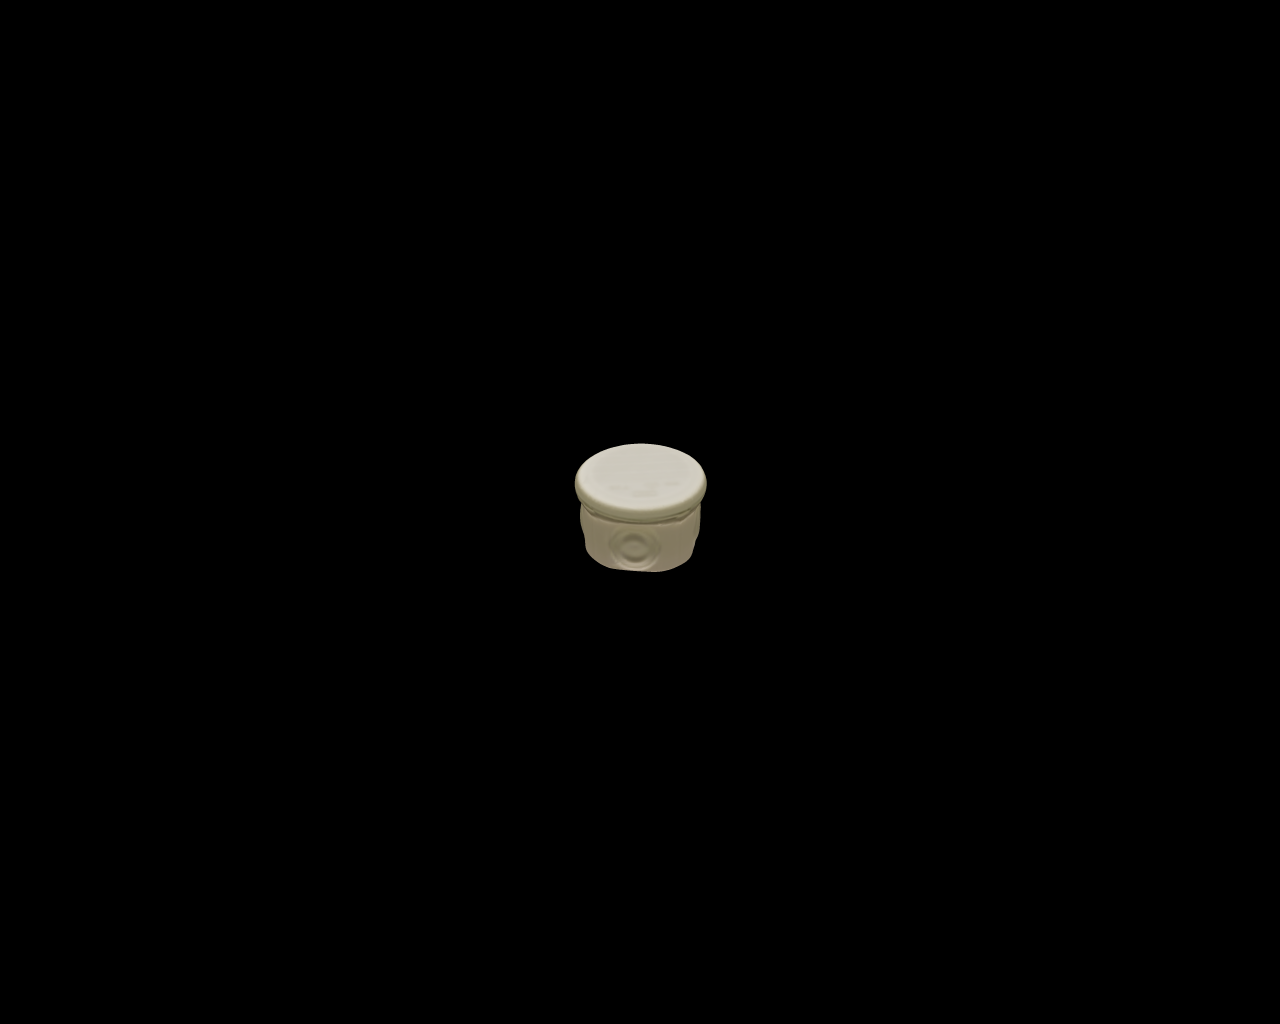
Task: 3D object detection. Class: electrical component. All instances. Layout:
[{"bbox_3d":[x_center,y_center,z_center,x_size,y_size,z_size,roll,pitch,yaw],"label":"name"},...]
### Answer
[{"bbox_3d":[0.001,-0.003,0.650,0.080,0.050,0.080,0,33,0],"label":"electrical component"}]
